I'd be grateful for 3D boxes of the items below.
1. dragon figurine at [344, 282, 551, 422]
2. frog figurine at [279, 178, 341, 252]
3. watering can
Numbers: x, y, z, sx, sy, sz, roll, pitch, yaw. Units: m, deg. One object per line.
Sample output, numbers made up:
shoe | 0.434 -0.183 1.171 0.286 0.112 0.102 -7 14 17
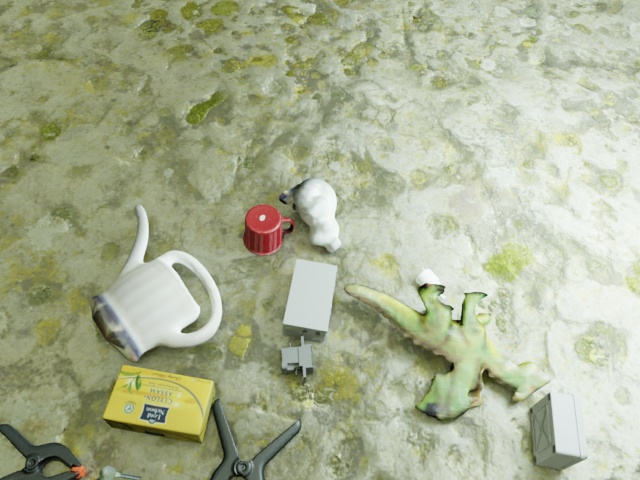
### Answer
dragon figurine | 0.239 0.223 1.007 0.410 0.120 0.248 7 63 0
frog figurine | 0.004 -0.058 1.153 0.123 0.135 0.161 -40 66 -10
watering can | -0.350 0.090 1.025 0.227 0.101 0.352 -34 65 -25
